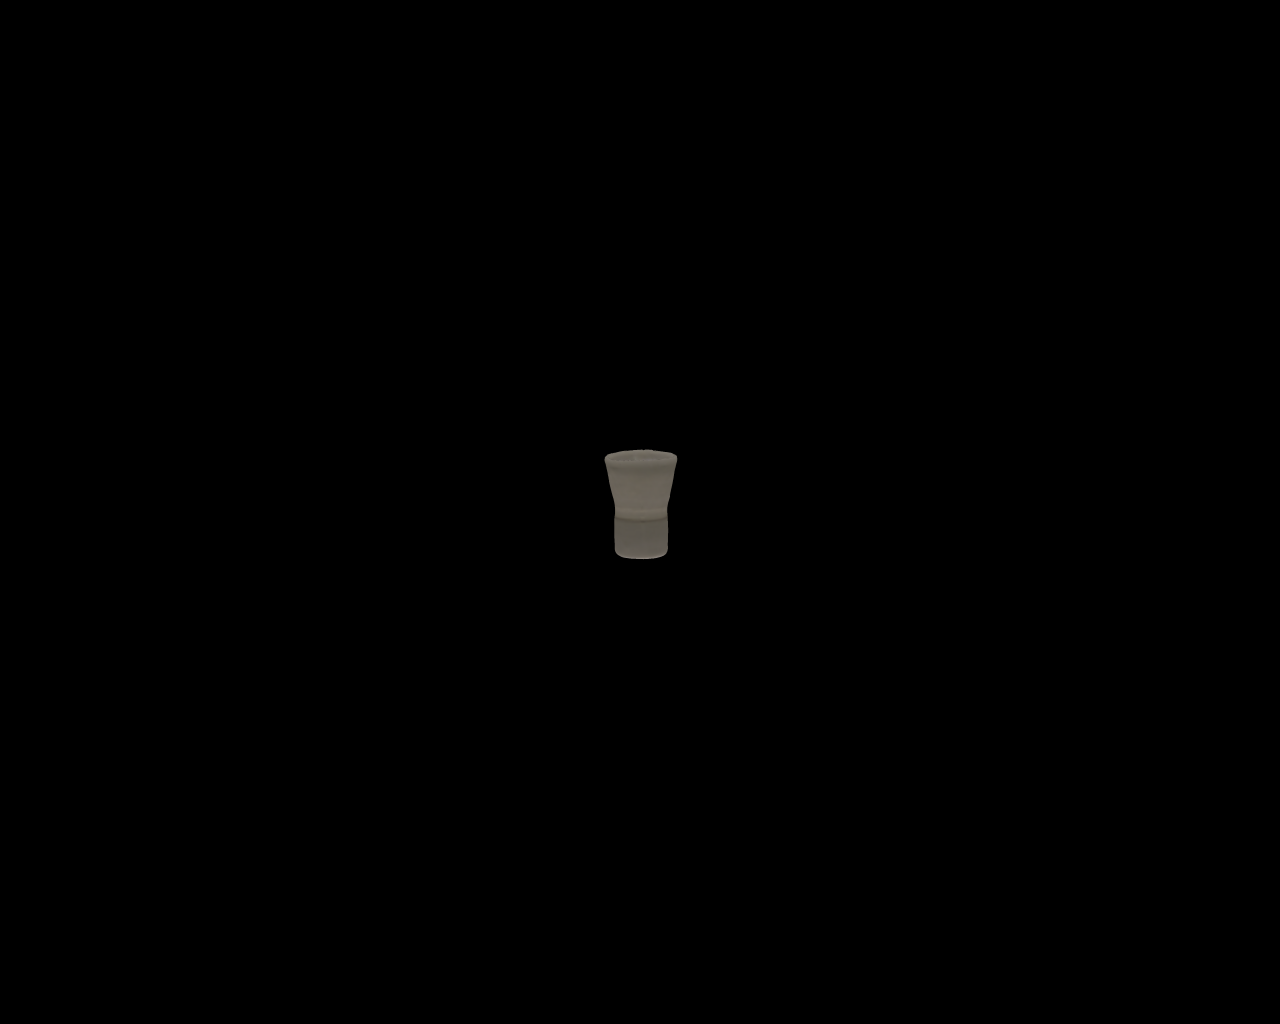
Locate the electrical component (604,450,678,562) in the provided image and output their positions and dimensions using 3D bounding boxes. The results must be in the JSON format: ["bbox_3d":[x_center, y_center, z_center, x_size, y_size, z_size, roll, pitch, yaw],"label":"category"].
[{"bbox_3d":[0.001,-0.003,0.650,0.044,0.065,0.044,0,10,0],"label":"electrical component"}]
